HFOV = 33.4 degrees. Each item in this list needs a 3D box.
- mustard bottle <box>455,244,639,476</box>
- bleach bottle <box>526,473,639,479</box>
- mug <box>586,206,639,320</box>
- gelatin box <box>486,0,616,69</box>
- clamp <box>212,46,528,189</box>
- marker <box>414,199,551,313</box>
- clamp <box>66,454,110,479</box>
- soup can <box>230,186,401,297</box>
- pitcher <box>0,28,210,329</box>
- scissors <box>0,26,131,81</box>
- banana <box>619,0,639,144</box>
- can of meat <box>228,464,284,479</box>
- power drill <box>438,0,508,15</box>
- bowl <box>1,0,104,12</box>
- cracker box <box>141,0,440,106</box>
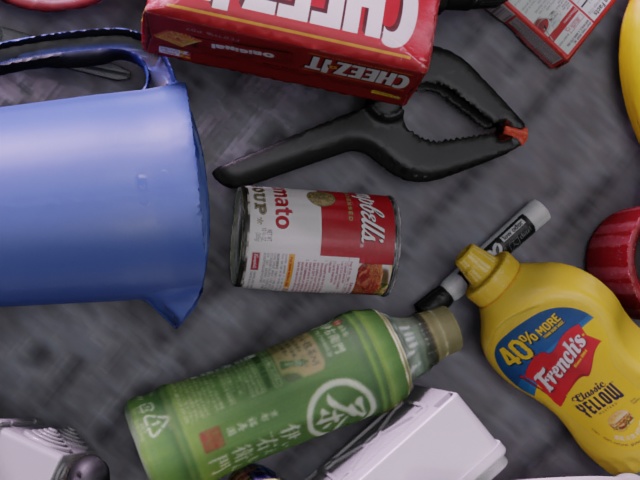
[{"bbox_3d":[0.167,0.071,0.718,0.191,0.096,0.058,42,38,-5],"label":"mustard bottle"},{"bbox_3d":[0.152,0.197,0.671,0.250,0.068,0.103,9,115,-46],"label":"bleach bottle"},{"bbox_3d":[0.237,0.003,0.736,0.093,0.081,0.117,3,87,-11],"label":"mug"},{"bbox_3d":[0.160,-0.178,0.758,0.089,0.030,0.073,40,80,-6],"label":"gelatin box"},{"bbox_3d":[0.035,-0.085,0.726,0.210,0.036,0.164,21,83,-6],"label":"clamp"},{"bbox_3d":[0.112,0.016,0.744,0.121,0.020,0.020,-41,95,-10],"label":"marker"},{"bbox_3d":[-0.138,0.213,0.616,0.039,0.120,0.171,-2,49,25],"label":"clamp"},{"bbox_3d":[-0.005,0.001,0.698,0.102,0.068,0.068,4,87,-11],"label":"soup can"},{"bbox_3d":[-0.189,-0.030,0.641,0.242,0.149,0.145,-5,127,-8],"label":"pitcher"},{"bbox_3d":[-0.233,-0.120,0.688,0.201,0.016,0.096,31,84,-7],"label":"scissors"},{"bbox_3d":[0.257,-0.087,0.767,0.069,0.037,0.198,-33,95,-11],"label":"banana"},{"bbox_3d":[-0.049,0.194,0.672,0.057,0.084,0.102,40,81,-7],"label":"can of meat"},{"bbox_3d":[0.037,-0.237,0.708,0.184,0.057,0.187,-3,76,-14],"label":"power drill"},{"bbox_3d":[-0.169,-0.228,0.666,0.162,0.055,0.162,2,115,4],"label":"bowl"},{"bbox_3d":[-0.004,-0.204,0.629,0.164,0.072,0.213,11,78,-6],"label":"cracker box"}]
